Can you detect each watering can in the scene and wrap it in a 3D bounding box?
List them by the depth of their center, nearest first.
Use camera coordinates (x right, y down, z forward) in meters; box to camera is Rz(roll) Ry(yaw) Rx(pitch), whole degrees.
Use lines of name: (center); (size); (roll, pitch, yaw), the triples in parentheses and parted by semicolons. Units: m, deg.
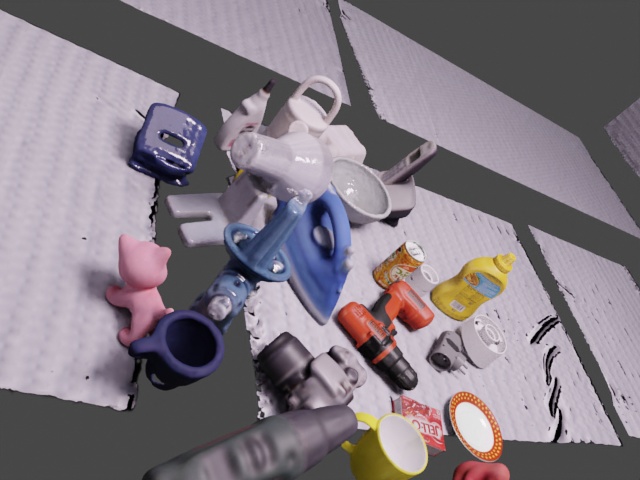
watering can: (-0.031, -0.245, 1.167); (0.101, 0.193, 0.172); (21, 42, -28)

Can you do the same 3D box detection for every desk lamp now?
desk lamp: (-0.106, -0.089, 0.924); (0.204, 0.213, 0.118); (-8, 60, -47)

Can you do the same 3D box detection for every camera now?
camera: (-0.013, 0.190, 0.833); (0.137, 0.100, 0.143); (49, 36, 7)

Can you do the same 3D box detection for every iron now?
iron: (0.009, 0.004, 1.004); (0.119, 0.141, 0.258); (9, 48, -38)

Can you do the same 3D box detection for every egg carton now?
egg carton: (0.035, -0.206, 1.297); (0.151, 0.069, 0.107); (-15, 66, -50)

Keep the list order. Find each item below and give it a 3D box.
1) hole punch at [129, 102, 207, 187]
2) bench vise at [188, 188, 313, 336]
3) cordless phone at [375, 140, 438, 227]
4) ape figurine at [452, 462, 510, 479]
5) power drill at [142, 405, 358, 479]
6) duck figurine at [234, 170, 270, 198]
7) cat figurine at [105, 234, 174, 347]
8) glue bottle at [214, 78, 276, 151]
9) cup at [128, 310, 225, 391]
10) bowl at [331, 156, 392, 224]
hole punch: (-0.251, -0.159, 0.958); (0.109, 0.091, 0.101); (23, 41, -27)
bench vise: (-0.084, 0.033, 0.820); (0.122, 0.219, 0.207); (27, 39, -22)
cordless phone: (0.191, -0.134, 1.277); (0.094, 0.184, 0.147); (26, 40, -23)
ape figurine: (0.261, 0.385, 0.911); (0.078, 0.092, 0.076); (22, 41, -27)
power drill: (-0.092, 0.250, 0.607); (0.230, 0.208, 0.075); (-4, 57, -46)
duck figurine: (-0.103, -0.130, 1.076); (0.077, 0.086, 0.105); (50, 36, 8)
cat figurine: (-0.225, 0.058, 0.746); (0.067, 0.117, 0.127); (-7, 59, -47)
glue bottle: (-0.132, -0.239, 1.081); (0.037, 0.173, 0.078); (52, 37, 12)
cup: (-0.190, 0.148, 0.711); (0.118, 0.094, 0.091); (5, 51, -41)
bowl: (0.066, -0.092, 1.211); (0.168, 0.074, 0.167); (26, 40, -23)
